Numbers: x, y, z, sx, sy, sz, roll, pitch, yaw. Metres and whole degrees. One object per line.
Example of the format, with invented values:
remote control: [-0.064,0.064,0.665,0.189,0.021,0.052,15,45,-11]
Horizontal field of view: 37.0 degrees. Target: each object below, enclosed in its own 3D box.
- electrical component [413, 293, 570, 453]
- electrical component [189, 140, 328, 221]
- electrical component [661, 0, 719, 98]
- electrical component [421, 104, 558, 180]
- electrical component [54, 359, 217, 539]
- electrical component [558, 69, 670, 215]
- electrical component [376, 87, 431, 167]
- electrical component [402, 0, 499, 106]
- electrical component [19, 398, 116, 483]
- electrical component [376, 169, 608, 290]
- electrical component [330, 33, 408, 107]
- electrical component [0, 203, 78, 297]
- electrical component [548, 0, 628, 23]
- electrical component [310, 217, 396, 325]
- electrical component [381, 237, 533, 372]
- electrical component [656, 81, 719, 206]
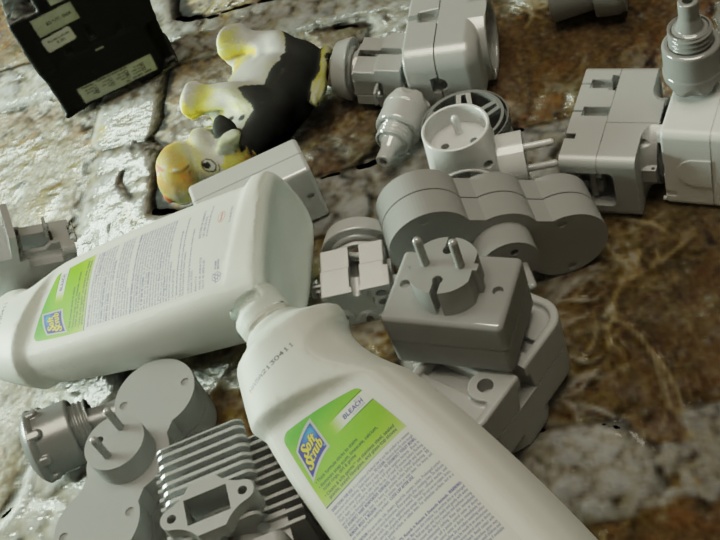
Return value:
electrical component: [0.072,0.063,0.593,0.054,0.059,0.095,23,62,35]
electrical component: [-0.065,-0.037,0.743,0.083,0.047,0.075,-25,46,-1]
electrical component: [0.194,-0.132,0.629,0.035,0.061,0.035,-11,47,12]
electrical component: [0.087,-0.067,0.690,0.079,0.077,0.044,-11,48,12]
electrical component: [-0.134,0.109,0.623,0.052,0.073,0.138,1,51,22]
electrical component: [0.168,-0.084,0.692,0.056,0.050,0.089,5,52,25]
electrical component: [0.027,-0.100,0.773,0.035,0.035,0.061,7,56,26]
electrical component: [0.070,-0.170,0.804,0.059,0.053,0.095,-4,49,17]
electrical component: [-0.176,0.100,0.668,0.062,0.048,0.048,-23,46,-7]
electrical component: [0.083,-0.016,0.635,0.138,0.052,0.073,0,46,-17]
electrical component: [0.010,-0.152,0.819,0.055,0.048,0.066,5,52,15]
electrical component: [-0.233,-0.005,0.766,0.064,0.081,0.042,-11,42,-20]
electrical component: [0.171,-0.211,0.808,0.055,0.045,0.045,-3,50,18]
electrical component: [0.000,0.000,0.687,0.066,0.048,0.055,-12,55,11]
electrical component: [0.047,0.009,0.553,0.066,0.076,0.047,4,52,24]
electrical component: [0.228,-0.093,0.669,0.061,0.061,0.096,7,53,27]
